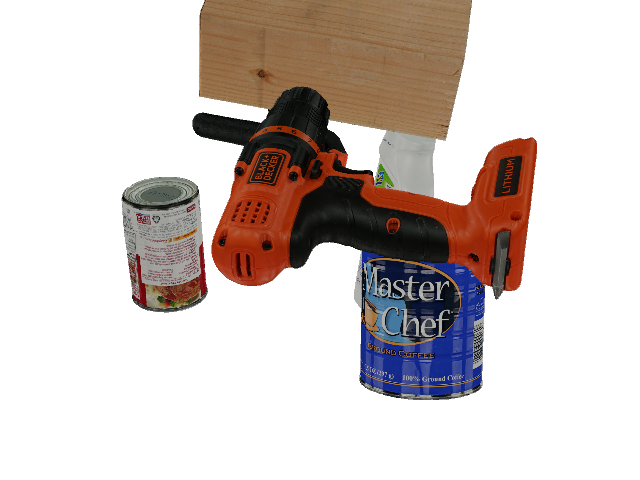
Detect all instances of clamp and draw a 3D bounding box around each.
[{"bbox_3d":[-0.047,-0.104,1.085,0.120,0.039,0.172,-22,37,-30],"label":"clamp"}]

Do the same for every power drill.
[{"bbox_3d":[0.039,-0.035,0.672,0.188,0.057,0.184,5,41,11],"label":"power drill"}]

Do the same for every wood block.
[{"bbox_3d":[0.012,-0.158,0.870,0.206,0.090,0.091,11,-41,3],"label":"wood block"}]

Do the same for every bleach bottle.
[{"bbox_3d":[0.095,-0.033,1.228,0.068,0.251,0.103,-2,22,-24],"label":"bleach bottle"}]

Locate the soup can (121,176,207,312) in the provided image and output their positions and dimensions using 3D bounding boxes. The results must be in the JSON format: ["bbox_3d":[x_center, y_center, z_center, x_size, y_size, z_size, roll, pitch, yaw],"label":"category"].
[{"bbox_3d":[-0.137,0.003,0.941,0.068,0.102,0.068,-1,25,0],"label":"soup can"}]

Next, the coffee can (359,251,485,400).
[{"bbox_3d":[0.083,0.047,0.869,0.103,0.140,0.103,0,10,0],"label":"coffee can"}]
